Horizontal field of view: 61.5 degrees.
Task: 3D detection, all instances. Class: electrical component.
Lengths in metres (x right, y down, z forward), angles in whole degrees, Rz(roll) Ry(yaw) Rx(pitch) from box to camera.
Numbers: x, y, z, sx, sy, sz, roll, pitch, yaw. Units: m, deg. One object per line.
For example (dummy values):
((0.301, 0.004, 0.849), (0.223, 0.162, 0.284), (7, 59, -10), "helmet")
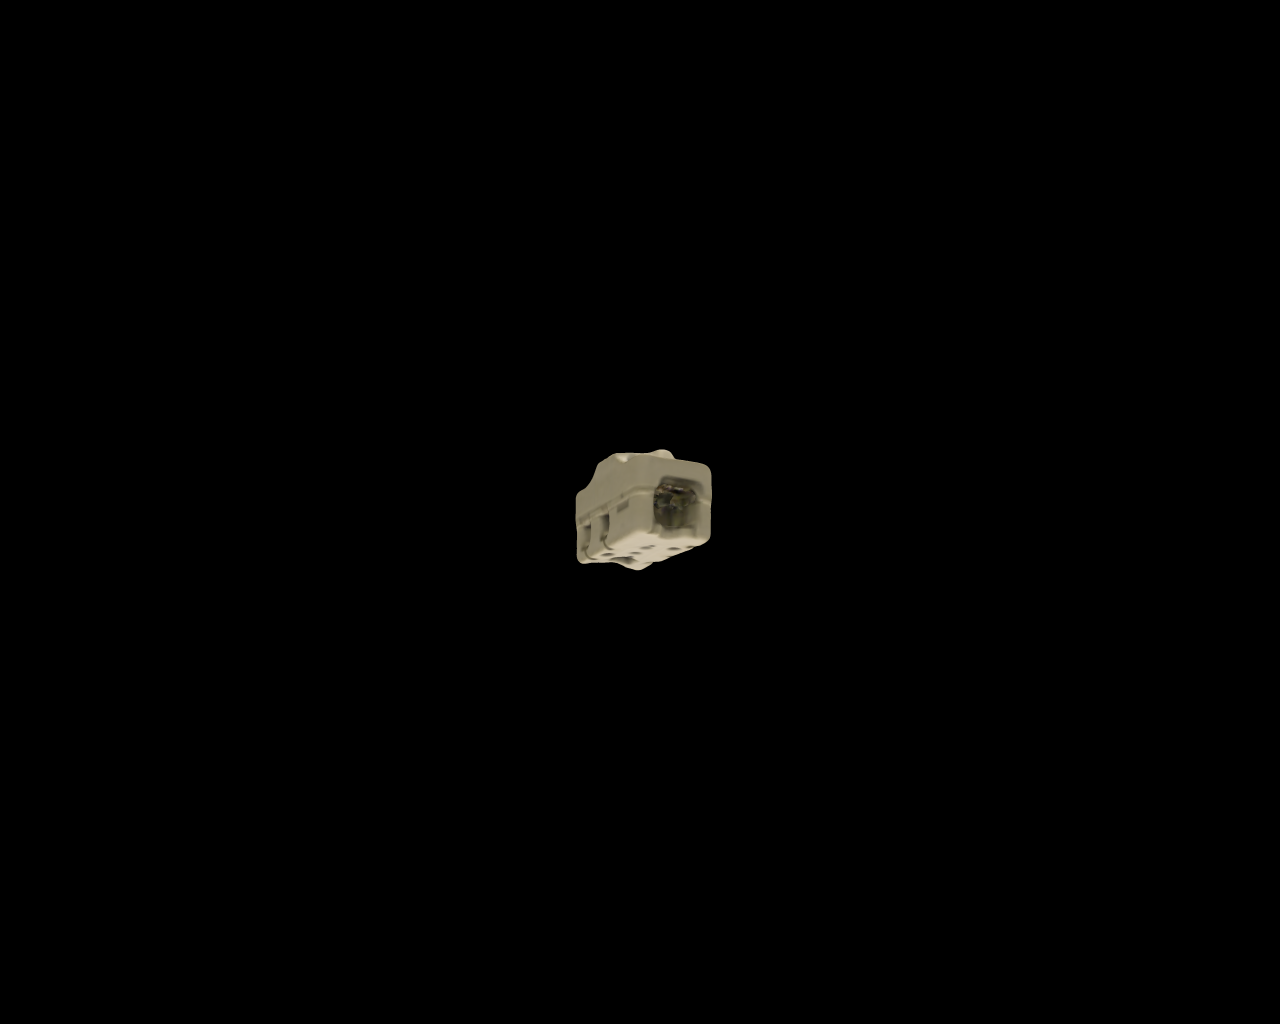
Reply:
((0.001, -0.003, 0.650), (0.050, 0.056, 0.089), (8, -18, -27), "electrical component")
